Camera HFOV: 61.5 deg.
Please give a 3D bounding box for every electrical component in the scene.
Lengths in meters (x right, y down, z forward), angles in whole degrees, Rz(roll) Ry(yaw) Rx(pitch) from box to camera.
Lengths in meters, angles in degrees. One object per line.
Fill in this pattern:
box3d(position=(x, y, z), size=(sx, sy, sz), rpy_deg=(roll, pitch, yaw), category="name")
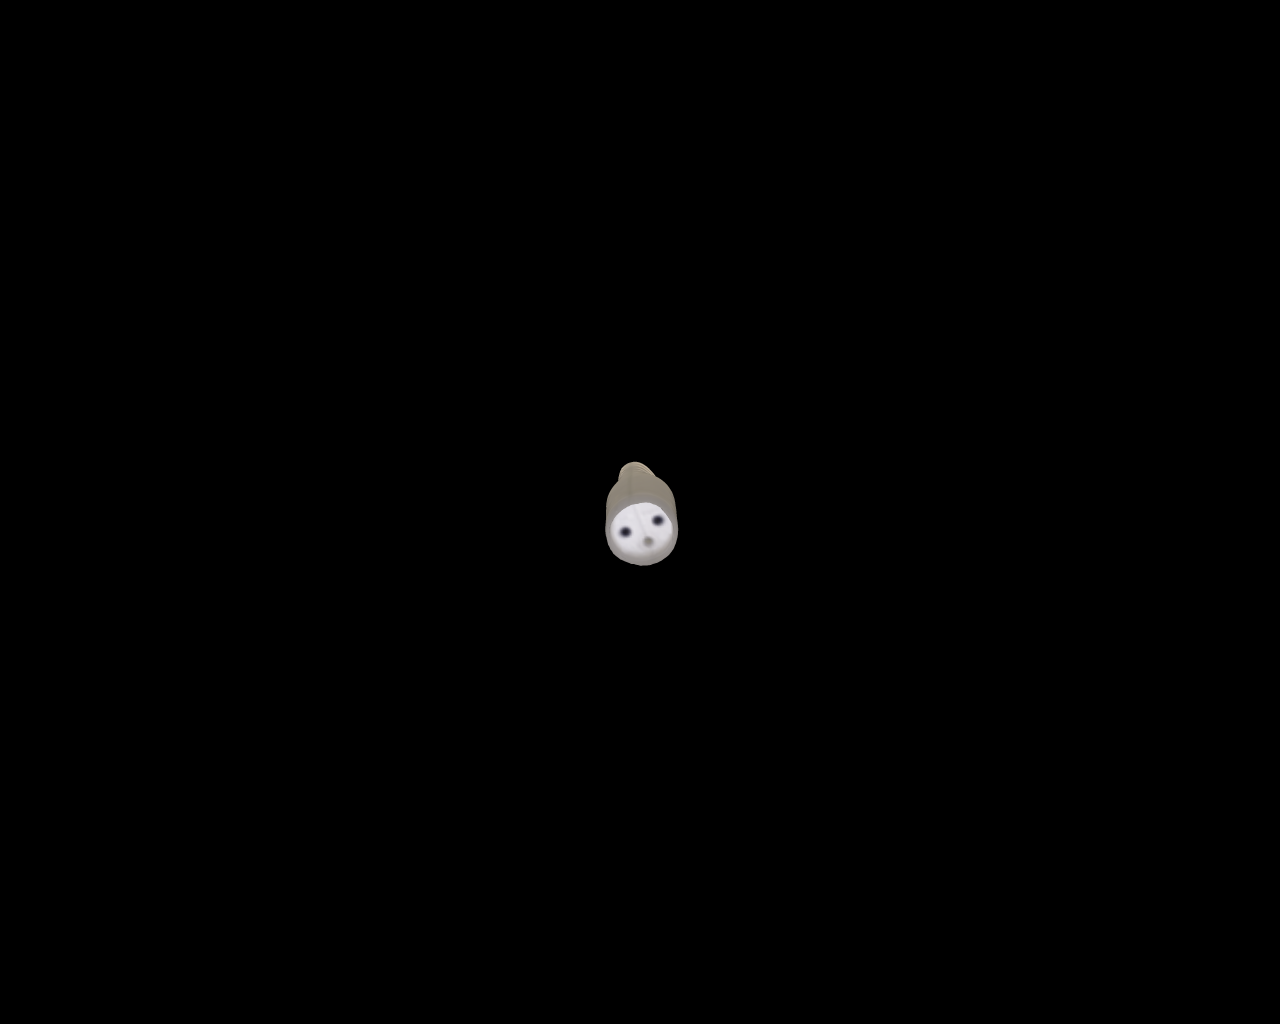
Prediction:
box3d(position=(0.001, -0.003, 0.650), size=(0.043, 0.043, 0.081), rpy_deg=(0, 23, 0), category="electrical component")
